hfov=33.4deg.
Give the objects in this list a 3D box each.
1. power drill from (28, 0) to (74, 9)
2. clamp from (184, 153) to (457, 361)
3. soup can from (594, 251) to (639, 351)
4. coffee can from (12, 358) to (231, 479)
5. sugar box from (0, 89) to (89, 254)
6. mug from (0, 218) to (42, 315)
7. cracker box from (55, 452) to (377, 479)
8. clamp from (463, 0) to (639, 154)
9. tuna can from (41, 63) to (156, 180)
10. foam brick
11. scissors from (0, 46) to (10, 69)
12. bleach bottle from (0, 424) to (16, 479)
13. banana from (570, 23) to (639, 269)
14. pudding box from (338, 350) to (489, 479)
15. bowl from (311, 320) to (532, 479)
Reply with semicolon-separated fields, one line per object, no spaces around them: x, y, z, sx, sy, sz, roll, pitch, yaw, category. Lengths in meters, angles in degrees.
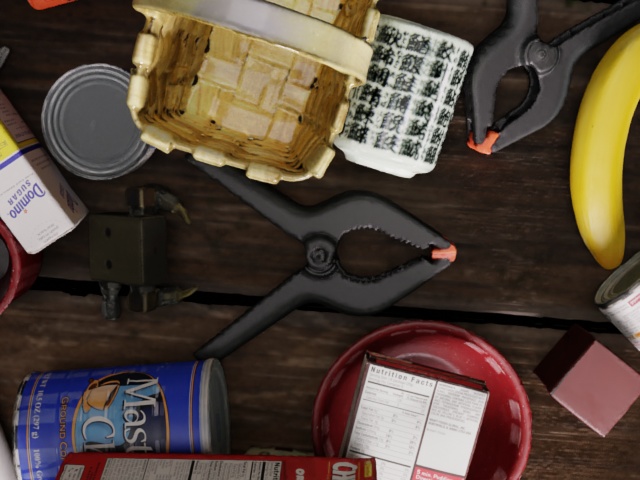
-0.193;-0.197;0.713;0.184;0.187;0.057;-16;96;3;power drill
-0.005;0.001;0.801;0.210;0.036;0.164;-8;96;7;clamp
0.259;0.061;0.780;0.068;0.068;0.102;-43;92;6;soup can
-0.142;0.143;0.789;0.140;0.103;0.103;-4;96;3;coffee can
-0.237;-0.075;0.765;0.048;0.093;0.176;-32;99;0;sugar box
-0.264;0.023;0.791;0.093;0.081;0.117;42;96;-3;mug
-0.067;0.225;0.730;0.213;0.072;0.164;0;121;3;cracker box
0.167;-0.138;0.779;0.120;0.039;0.171;20;103;-5;clamp
-0.162;-0.089;0.799;0.086;0.033;0.086;0;96;2;tuna can
0.197;0.101;0.782;0.051;0.078;0.053;39;96;-1;foam brick
-0.316;-0.071;0.817;0.096;0.016;0.202;22;96;0;scissors
-0.257;0.239;0.825;0.102;0.068;0.251;-22;98;-1;bleach bottle
0.217;-0.076;0.773;0.069;0.037;0.198;15;104;-5;banana
0.062;0.144;0.756;0.090;0.039;0.113;15;95;2;pudding box
0.075;0.135;0.802;0.162;0.055;0.162;0;96;2;bowl
